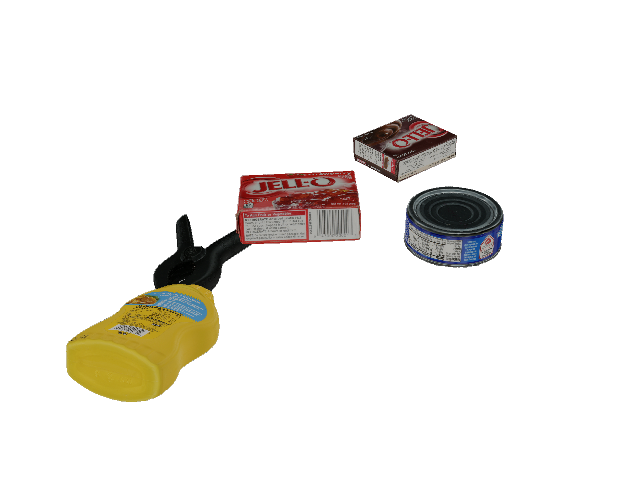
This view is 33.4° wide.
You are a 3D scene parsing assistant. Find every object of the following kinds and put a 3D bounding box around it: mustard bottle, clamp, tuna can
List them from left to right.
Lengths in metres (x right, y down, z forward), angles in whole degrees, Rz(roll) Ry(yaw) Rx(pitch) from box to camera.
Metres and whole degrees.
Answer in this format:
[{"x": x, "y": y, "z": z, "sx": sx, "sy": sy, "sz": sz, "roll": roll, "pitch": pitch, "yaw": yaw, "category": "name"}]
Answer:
[{"x": -0.150, "y": 0.085, "z": 1.006, "sx": 0.096, "sy": 0.058, "sz": 0.191, "roll": 9, "pitch": 21, "yaw": 18, "category": "mustard bottle"}, {"x": -0.134, "y": 0.022, "z": 1.243, "sx": 0.120, "sy": 0.039, "sz": 0.171, "roll": -8, "pitch": 37, "yaw": 21, "category": "clamp"}, {"x": 0.116, "y": -0.013, "z": 0.932, "sx": 0.086, "sy": 0.034, "sz": 0.086, "roll": 0, "pitch": 32, "yaw": 0, "category": "tuna can"}]

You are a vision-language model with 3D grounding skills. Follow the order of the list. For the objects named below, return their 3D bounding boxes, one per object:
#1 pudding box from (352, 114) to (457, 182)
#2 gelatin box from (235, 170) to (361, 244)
[{"x": 0.114, "y": -0.125, "z": 1.439, "sx": 0.113, "sy": 0.039, "sz": 0.090, "roll": -27, "pitch": 39, "yaw": -31, "category": "pudding box"}, {"x": -0.016, "y": -0.026, "z": 0.787, "sx": 0.089, "sy": 0.030, "sz": 0.073, "roll": -2, "pitch": 24, "yaw": -1, "category": "gelatin box"}]
